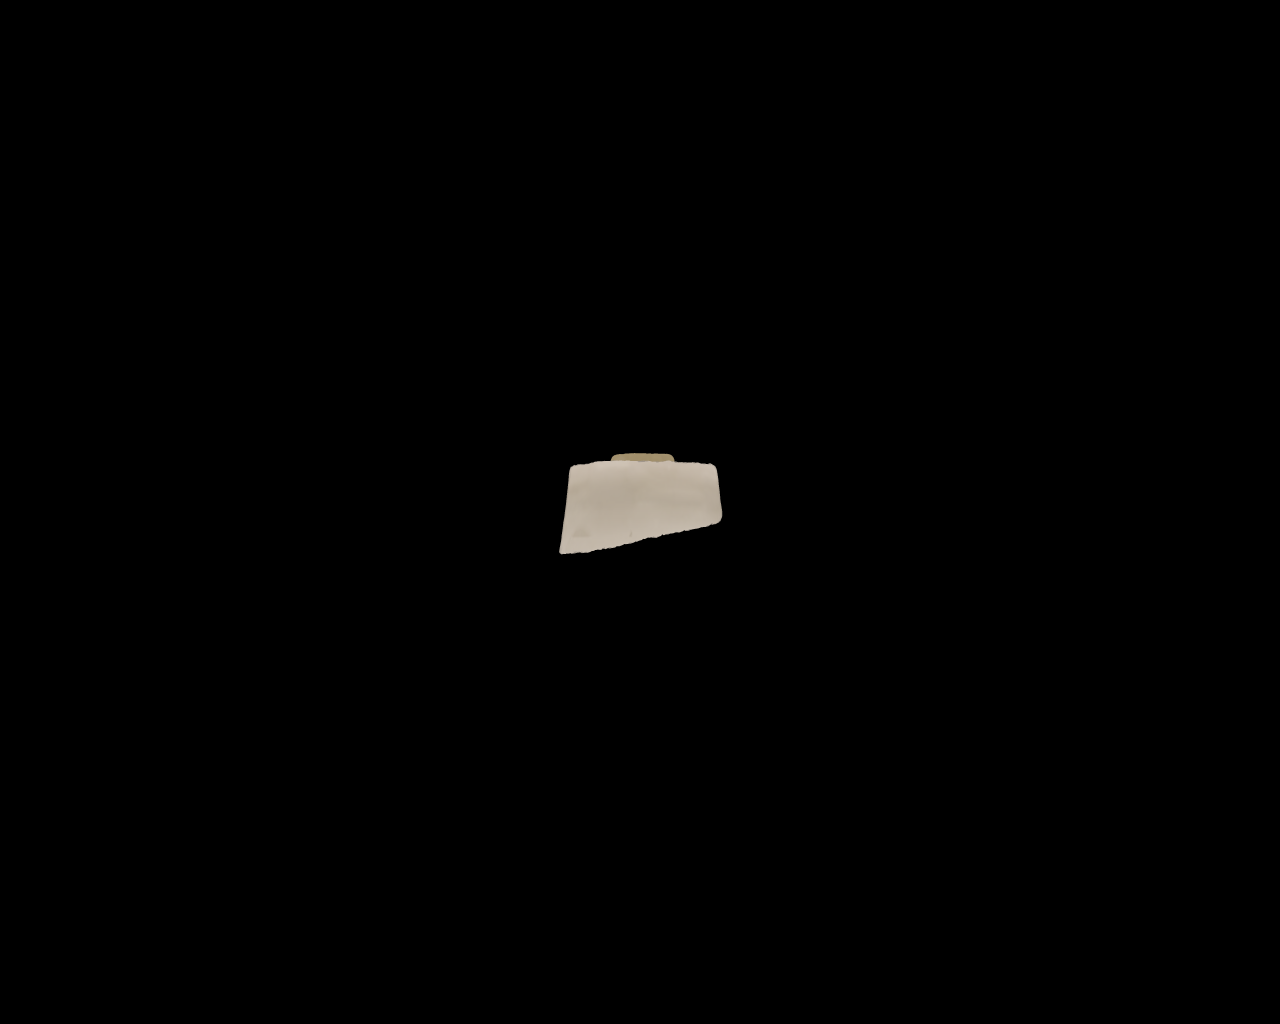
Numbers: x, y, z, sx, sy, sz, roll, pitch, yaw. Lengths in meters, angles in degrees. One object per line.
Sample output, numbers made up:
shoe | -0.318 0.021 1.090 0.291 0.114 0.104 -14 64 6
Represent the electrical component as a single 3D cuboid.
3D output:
electrical component | 0.001 -0.003 0.650 0.099 0.064 0.099 0 -4 0
